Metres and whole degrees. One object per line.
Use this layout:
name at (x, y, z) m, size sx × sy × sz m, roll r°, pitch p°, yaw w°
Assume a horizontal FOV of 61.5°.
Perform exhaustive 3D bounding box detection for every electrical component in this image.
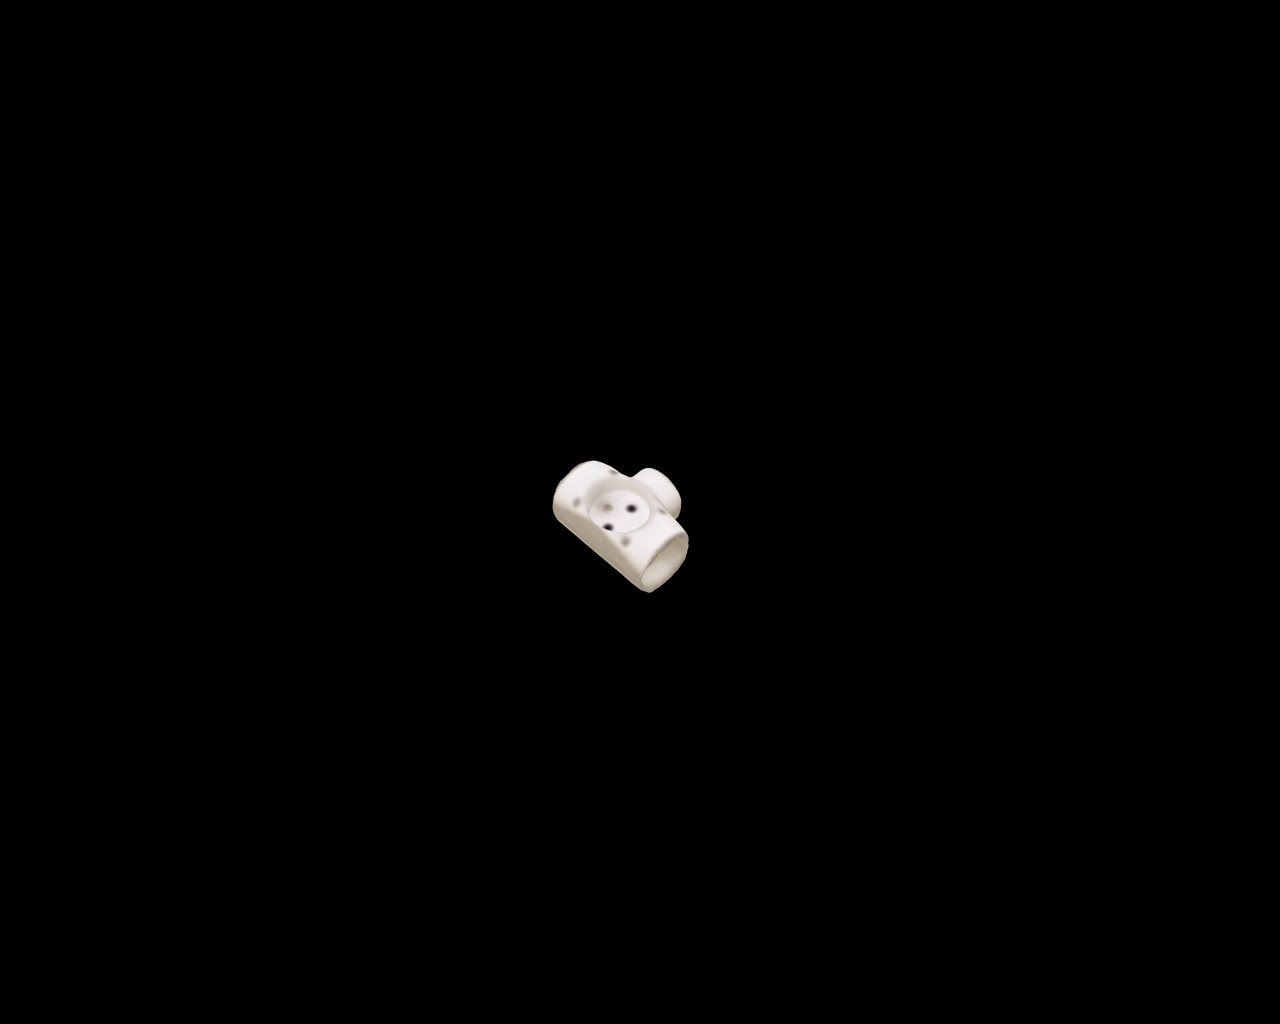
electrical component at (0.001, -0.003, 0.650) m, size 0.079 × 0.044 × 0.077 m, roll -39°, pitch 63°, yaw -25°
